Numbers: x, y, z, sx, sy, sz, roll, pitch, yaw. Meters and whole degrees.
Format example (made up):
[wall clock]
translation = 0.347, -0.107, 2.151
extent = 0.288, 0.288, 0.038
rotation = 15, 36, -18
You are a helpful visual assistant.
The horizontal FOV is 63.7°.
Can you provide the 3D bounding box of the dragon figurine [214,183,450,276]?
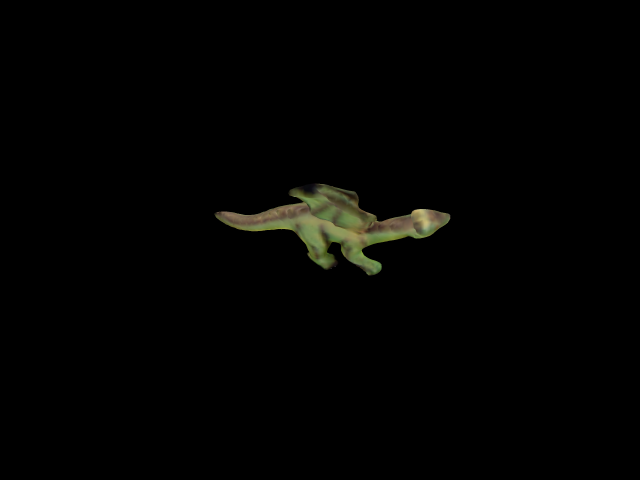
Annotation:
[dragon figurine]
translation = 0.003, -0.043, 0.850
extent = 0.410, 0.124, 0.238
rotation = 8, -21, 3
